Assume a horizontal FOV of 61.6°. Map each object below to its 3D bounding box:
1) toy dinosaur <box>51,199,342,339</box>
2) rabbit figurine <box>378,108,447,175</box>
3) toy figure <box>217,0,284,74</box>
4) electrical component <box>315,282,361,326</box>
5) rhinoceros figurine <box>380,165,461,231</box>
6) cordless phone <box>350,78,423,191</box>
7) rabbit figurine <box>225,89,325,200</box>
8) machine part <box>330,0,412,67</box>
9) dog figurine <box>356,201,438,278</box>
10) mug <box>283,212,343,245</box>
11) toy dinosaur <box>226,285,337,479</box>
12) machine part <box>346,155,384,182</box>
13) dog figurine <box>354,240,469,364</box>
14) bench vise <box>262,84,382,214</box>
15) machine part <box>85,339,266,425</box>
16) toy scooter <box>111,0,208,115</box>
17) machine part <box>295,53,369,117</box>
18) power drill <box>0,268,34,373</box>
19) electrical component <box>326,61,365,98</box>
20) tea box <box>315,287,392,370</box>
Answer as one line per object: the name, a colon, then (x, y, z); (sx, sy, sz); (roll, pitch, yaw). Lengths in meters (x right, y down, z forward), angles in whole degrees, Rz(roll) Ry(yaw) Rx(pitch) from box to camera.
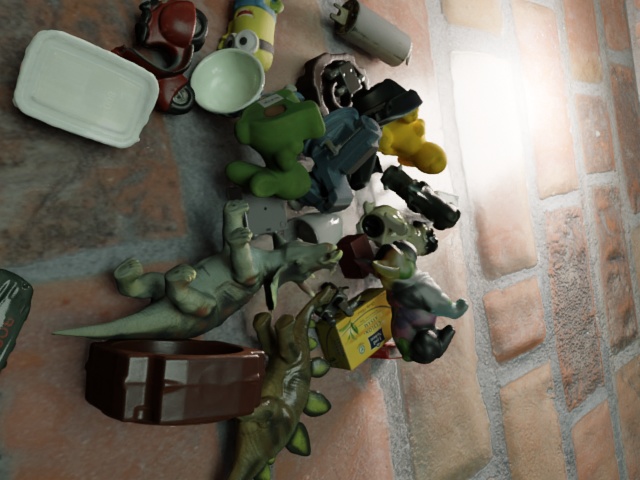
toy dinosaur: (-0.167, 0.077, 0.805); (0.405, 0.131, 0.191); (-29, 130, -20)
rabbit figurine: (0.193, -0.197, 1.140); (0.173, 0.162, 0.122); (40, 91, 8)
toy figure: (-0.112, -0.374, 0.933); (0.089, 0.082, 0.180); (20, 70, -37)
electrical component: (0.029, 0.116, 0.997); (0.045, 0.102, 0.078); (36, 86, -26)
rhinoceros figurine: (0.214, -0.089, 1.162); (0.190, 0.073, 0.112); (38, 15, 6)
cordless phone: (0.107, -0.186, 0.989); (0.088, 0.147, 0.184); (23, 70, -31)
rabbit figurine: (-0.062, -0.127, 0.856); (0.159, 0.121, 0.170); (-36, 134, -25)
machine part: (0.115, -0.436, 1.141); (0.243, 0.079, 0.079); (14, 76, -39)
dog figurine: (0.169, -0.024, 1.144); (0.190, 0.121, 0.172); (-34, 112, -53)
mug: (-0.002, -0.003, 0.992); (0.107, 0.081, 0.109); (-27, 115, -47)
toy dinosaur: (-0.083, 0.283, 0.869); (0.198, 0.105, 0.471); (44, 68, -36)
machine part: (0.070, -0.152, 1.098); (0.139, 0.039, 0.084); (-11, 87, -40)
dog figurine: (0.152, 0.110, 1.004); (0.219, 0.108, 0.191); (33, 83, -20)
bench vise: (-0.007, -0.171, 0.965); (0.129, 0.223, 0.241); (-18, 67, -46)
machine part: (-0.192, 0.183, 0.719); (0.201, 0.201, 0.087); (10, 82, -41)
toy scooter: (-0.246, -0.289, 0.811); (0.135, 0.075, 0.183); (13, 81, -36)
machine part: (0.032, -0.283, 1.066); (0.179, 0.056, 0.179); (5, 82, -42)
power drill: (-0.447, 0.109, 0.584); (0.207, 0.086, 0.232); (40, 59, -27)
electrical component: (0.050, -0.311, 1.032); (0.094, 0.021, 0.063); (-41, 113, -38)
tea box: (0.079, 0.168, 1.049); (0.169, 0.068, 0.098); (-30, 104, -40)
